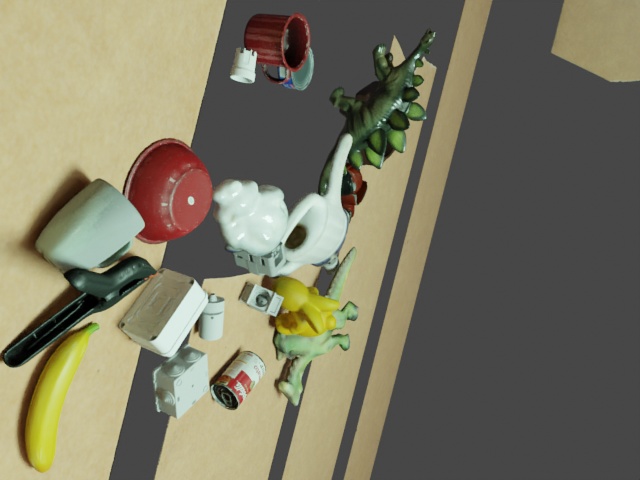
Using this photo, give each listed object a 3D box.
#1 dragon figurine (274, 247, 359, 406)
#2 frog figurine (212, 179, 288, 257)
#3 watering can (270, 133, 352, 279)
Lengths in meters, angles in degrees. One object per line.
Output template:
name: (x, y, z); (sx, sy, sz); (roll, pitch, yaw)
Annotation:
dragon figurine: (-0.019, 0.216, 1.302); (0.243, 0.123, 0.407); (-3, 106, -57)
frog figurine: (-0.119, -0.050, 0.894); (0.139, 0.124, 0.156); (-41, 156, -22)
watering can: (0.003, -0.057, 1.136); (0.346, 0.105, 0.223); (-57, 156, 5)
